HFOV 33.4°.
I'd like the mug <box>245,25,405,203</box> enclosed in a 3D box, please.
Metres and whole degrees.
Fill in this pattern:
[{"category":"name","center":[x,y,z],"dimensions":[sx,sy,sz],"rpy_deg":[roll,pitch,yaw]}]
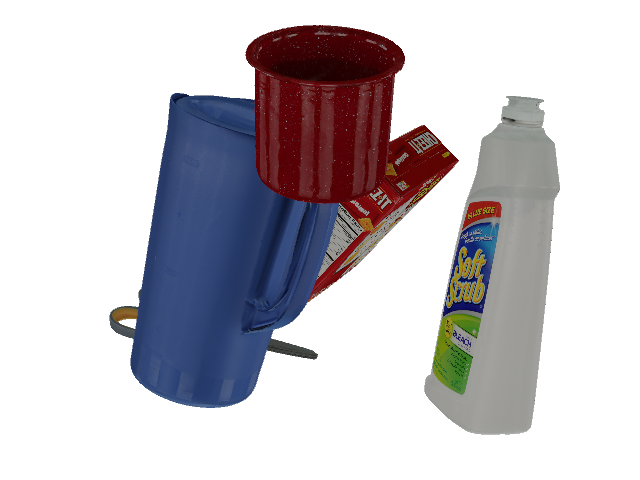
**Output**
[{"category":"mug","center":[0.008,-0.080,0.650],"dimensions":[0.093,0.081,0.117],"rpy_deg":[18,35,24]}]

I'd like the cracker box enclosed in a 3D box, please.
[{"category":"cracker box","center":[0.046,-0.030,1.268],"dimensions":[0.214,0.072,0.163],"rpy_deg":[-48,-8,34]}]

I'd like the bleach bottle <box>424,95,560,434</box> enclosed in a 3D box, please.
[{"category":"bleach bottle","center":[0.136,0.015,0.818],"dimensions":[0.068,0.251,0.103],"rpy_deg":[2,13,-17]}]

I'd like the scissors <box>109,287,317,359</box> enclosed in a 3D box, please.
[{"category":"scissors","center":[-0.101,0.077,1.035],"dimensions":[0.201,0.016,0.096],"rpy_deg":[5,31,0]}]

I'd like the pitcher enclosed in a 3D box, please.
[{"category":"pitcher","center":[-0.073,0.012,0.859],"dimensions":[0.145,0.243,0.149],"rpy_deg":[14,17,-2]}]
